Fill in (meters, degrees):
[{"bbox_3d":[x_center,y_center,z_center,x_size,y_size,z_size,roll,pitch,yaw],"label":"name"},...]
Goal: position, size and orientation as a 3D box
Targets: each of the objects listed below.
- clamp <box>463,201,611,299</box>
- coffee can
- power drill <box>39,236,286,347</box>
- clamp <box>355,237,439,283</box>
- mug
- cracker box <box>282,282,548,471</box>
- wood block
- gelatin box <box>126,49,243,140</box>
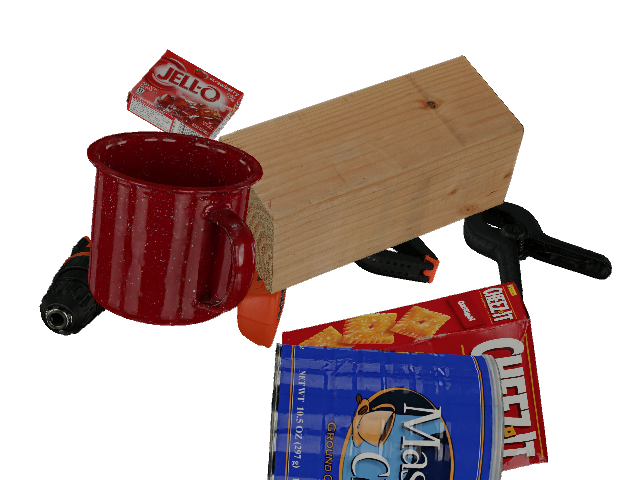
[{"bbox_3d":[0.209,0.003,1.081,0.120,0.039,0.171,-7,39,-19],"label":"clamp"},{"bbox_3d":[0.038,0.121,0.684,0.140,0.103,0.103,4,0,-1],"label":"coffee can"},{"bbox_3d":[-0.125,0.040,0.899,0.187,0.057,0.184,10,22,3],"label":"power drill"},{"bbox_3d":[0.038,-0.005,1.259,0.210,0.036,0.164,32,39,23],"label":"clamp"},{"bbox_3d":[-0.074,-0.002,0.571,0.093,0.081,0.117,-12,30,-43],"label":"mug"},{"bbox_3d":[0.086,0.142,0.956,0.213,0.164,0.072,-12,29,3],"label":"cracker box"},{"bbox_3d":[0.036,-0.052,0.801,0.205,0.091,0.090,-21,-33,-18],"label":"wood block"},{"bbox_3d":[-0.131,-0.135,1.028,0.089,0.073,0.030,31,-38,2],"label":"gelatin box"}]
